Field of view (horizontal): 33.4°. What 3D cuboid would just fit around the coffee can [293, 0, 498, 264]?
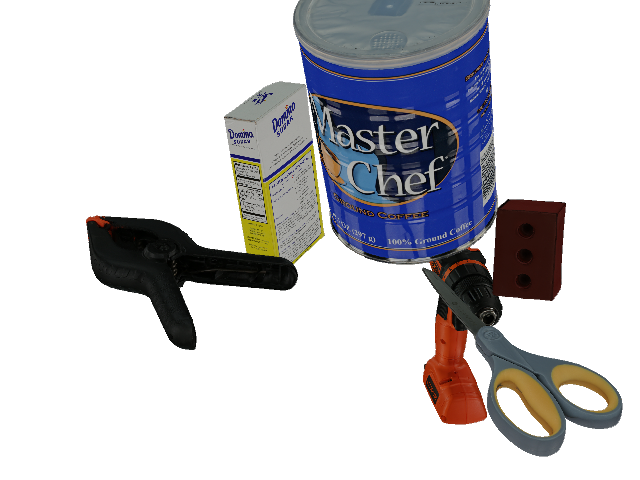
[{"bbox_3d":[0.046,-0.072,0.599,0.103,0.140,0.103,-6,42,6],"label":"coffee can"}]

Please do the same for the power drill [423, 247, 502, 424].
[{"bbox_3d":[0.152,0.100,1.148,0.057,0.188,0.184,-2,25,-6],"label":"power drill"}]

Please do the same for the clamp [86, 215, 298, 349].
[{"bbox_3d":[-0.104,0.018,0.796,0.120,0.039,0.172,-17,37,-40],"label":"clamp"}]

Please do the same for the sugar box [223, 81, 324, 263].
[{"bbox_3d":[-0.045,-0.062,1.077,0.048,0.176,0.093,10,34,31],"label":"sugar box"}]

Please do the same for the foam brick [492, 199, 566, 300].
[{"bbox_3d":[0.178,0.007,0.909,0.053,0.078,0.051,5,15,20],"label":"foam brick"}]

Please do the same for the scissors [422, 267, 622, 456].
[{"bbox_3d":[0.138,0.074,0.736,0.096,0.016,0.202,-1,32,-8],"label":"scissors"}]
